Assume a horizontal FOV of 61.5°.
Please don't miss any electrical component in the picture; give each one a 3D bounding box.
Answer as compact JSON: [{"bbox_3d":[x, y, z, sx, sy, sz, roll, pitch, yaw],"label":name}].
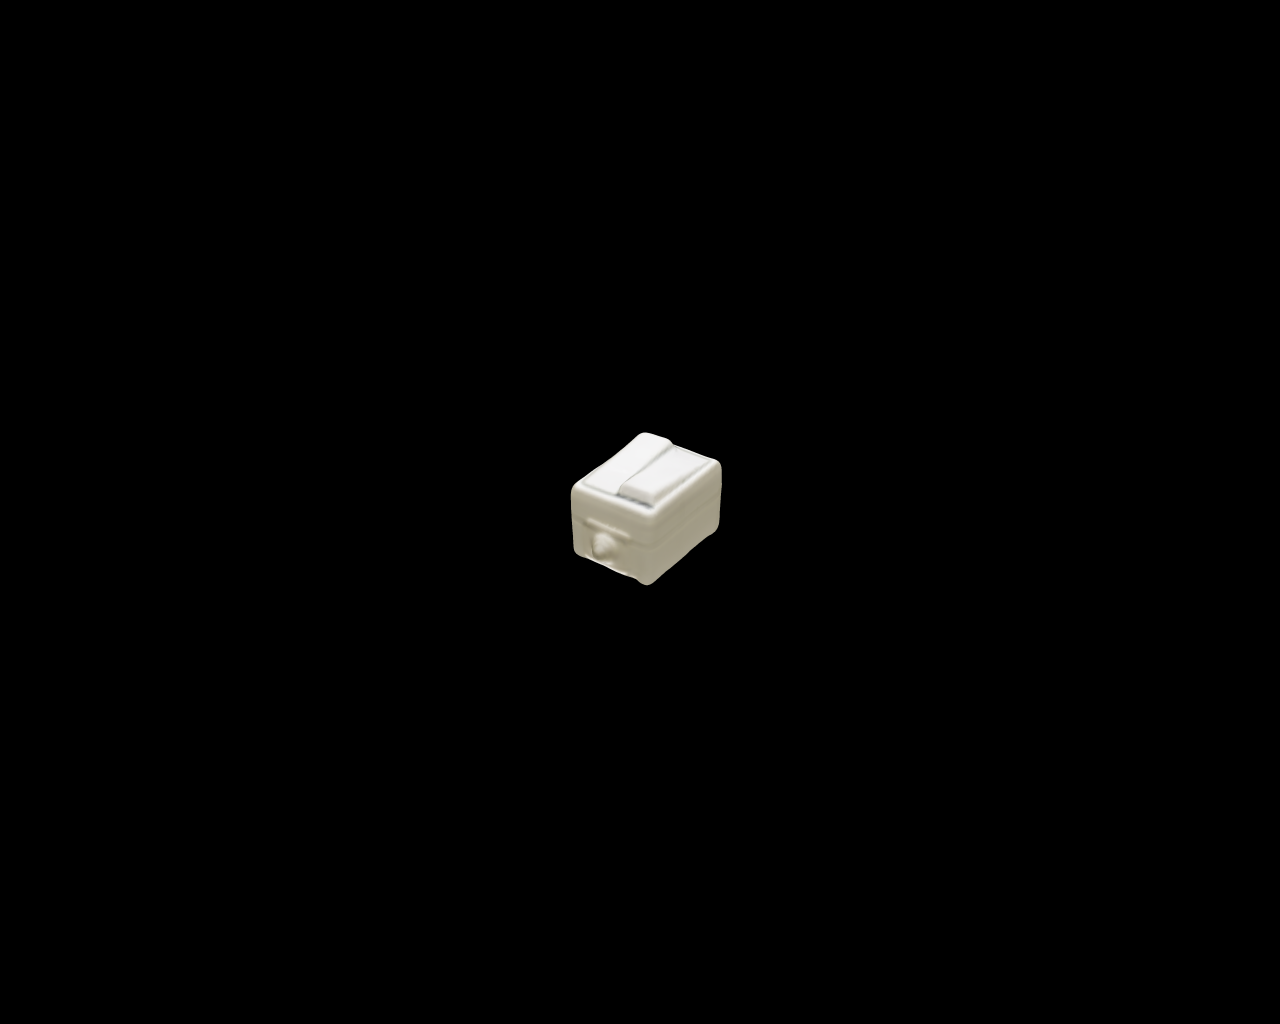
[{"bbox_3d":[0.001,-0.003,0.650,0.062,0.061,0.096,22,40,30],"label":"electrical component"}]
